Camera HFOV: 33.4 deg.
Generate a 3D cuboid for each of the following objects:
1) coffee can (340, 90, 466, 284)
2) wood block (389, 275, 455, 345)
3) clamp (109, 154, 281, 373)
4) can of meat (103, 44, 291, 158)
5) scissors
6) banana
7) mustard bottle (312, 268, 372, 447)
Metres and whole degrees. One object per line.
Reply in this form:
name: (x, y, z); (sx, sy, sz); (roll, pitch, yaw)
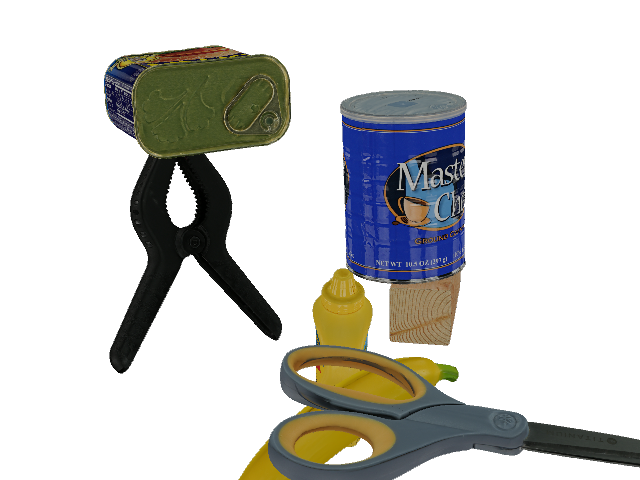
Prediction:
coffee can: (0.070, -0.047, 0.890); (0.103, 0.140, 0.103); (-2, 19, 1)
wood block: (0.163, 0.073, 1.633); (0.091, 0.090, 0.206); (3, 22, 10)
clamp: (-0.108, 0.006, 0.939); (0.164, 0.210, 0.036); (-1, 0, -33)
can of meat: (-0.082, -0.093, 0.685); (0.102, 0.057, 0.084); (-10, 19, -23)
scissors: (0.065, 0.091, 0.457); (0.202, 0.016, 0.096); (16, 34, 23)
banana: (0.009, 0.133, 0.723); (0.198, 0.069, 0.037); (-33, 43, -3)
mustard bottle: (0.021, 0.107, 1.052); (0.058, 0.192, 0.096); (2, 37, 2)
